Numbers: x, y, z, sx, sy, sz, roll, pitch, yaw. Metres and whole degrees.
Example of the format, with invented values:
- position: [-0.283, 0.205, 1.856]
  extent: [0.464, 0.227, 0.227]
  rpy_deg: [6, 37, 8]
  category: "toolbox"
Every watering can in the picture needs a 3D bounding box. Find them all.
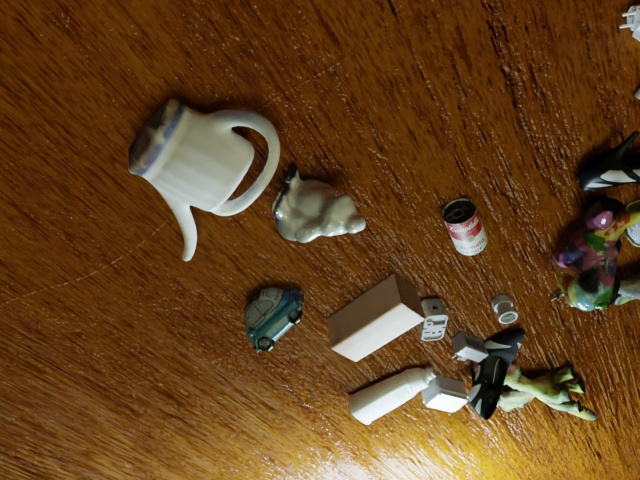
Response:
- position: [-0.221, -0.100, 0.877]
  extent: [0.222, 0.106, 0.342]
  rpy_deg: [29, 122, -27]
  category: "watering can"

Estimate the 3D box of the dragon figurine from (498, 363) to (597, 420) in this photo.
- position: [0.632, 0.455, 1.494]
  extent: [0.241, 0.125, 0.403]
  rpy_deg: [-17, 132, 32]
  category: "dragon figurine"

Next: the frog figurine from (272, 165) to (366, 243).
- position: [0.003, -0.046, 0.915]
  extent: [0.160, 0.140, 0.120]
  rpy_deg: [22, 124, 5]
  category: "frog figurine"
